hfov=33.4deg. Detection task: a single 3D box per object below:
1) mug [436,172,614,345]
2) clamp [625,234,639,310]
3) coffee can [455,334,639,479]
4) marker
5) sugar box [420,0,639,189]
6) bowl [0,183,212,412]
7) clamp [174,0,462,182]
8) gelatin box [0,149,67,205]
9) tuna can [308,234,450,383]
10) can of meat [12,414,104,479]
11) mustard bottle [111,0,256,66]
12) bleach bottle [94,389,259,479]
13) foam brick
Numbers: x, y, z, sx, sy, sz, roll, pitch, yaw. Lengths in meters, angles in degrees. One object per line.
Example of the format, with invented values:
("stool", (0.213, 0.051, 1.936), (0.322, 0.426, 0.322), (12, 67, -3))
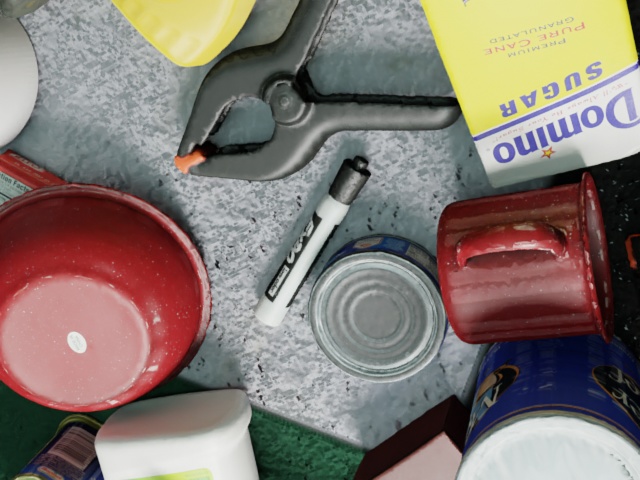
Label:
("mug", (0.109, 0.012, 0.577), (0.082, 0.117, 0.093), (-8, 77, 21))
("clamp", (0.191, 0.086, 0.547), (0.036, 0.164, 0.210), (-10, 68, 12))
("coffee can", (0.131, 0.113, 0.584), (0.103, 0.140, 0.103), (4, 107, 12))
("marker", (-0.004, 0.001, 0.648), (0.020, 0.020, 0.121), (33, 111, 2))
("sugar box", (0.106, -0.105, 0.530), (0.093, 0.048, 0.176), (-14, 135, 17))
("bowl", (-0.148, 0.049, 0.654), (0.162, 0.055, 0.162), (-1, 116, -3))
("clamp", (-0.006, -0.078, 0.615), (0.172, 0.039, 0.120), (-38, 89, 25))
("gelatin box", (-0.190, -0.003, 0.687), (0.073, 0.030, 0.089), (29, 112, 5))
("tuna can", (0.036, 0.042, 0.643), (0.086, 0.033, 0.086), (4, 107, 12))
("can of meat", (-0.178, 0.180, 0.710), (0.057, 0.083, 0.102), (30, 110, 3))
("mustard bottle", (-0.038, -0.191, 0.579), (0.192, 0.058, 0.096), (-42, 87, 20))
("bleach bottle", (-0.069, 0.228, 0.710), (0.103, 0.068, 0.251), (-9, 106, 15))
("foam brick", (0.066, 0.145, 0.657), (0.078, 0.051, 0.053), (-38, 95, 21))
